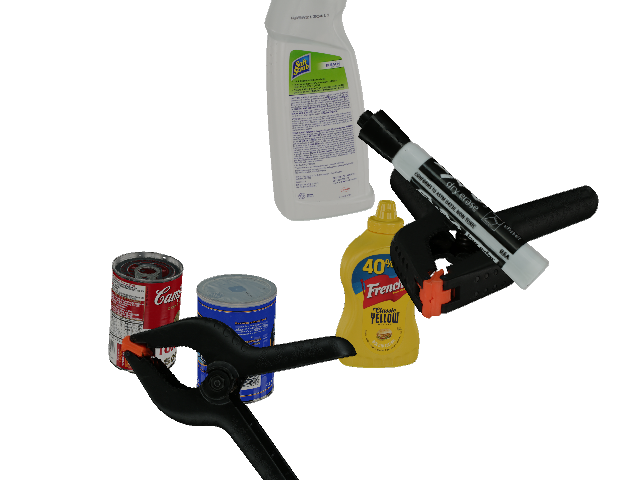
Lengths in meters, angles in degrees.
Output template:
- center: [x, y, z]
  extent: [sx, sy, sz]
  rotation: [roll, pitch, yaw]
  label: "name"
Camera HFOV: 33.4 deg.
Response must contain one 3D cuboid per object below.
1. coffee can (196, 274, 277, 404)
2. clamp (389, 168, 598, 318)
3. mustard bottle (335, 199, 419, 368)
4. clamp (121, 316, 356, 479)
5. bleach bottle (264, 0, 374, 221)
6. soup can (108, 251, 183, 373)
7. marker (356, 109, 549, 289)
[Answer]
- center: [-0.109, 0.126, 1.379]
  extent: [0.103, 0.140, 0.103]
  rotation: [2, 18, -1]
  label: "coffee can"
- center: [0.098, -0.007, 0.779]
  extent: [0.165, 0.036, 0.209]
  rotation: [11, 28, 25]
  label: "clamp"
- center: [0.070, 0.048, 1.222]
  extent: [0.096, 0.192, 0.058]
  rotation: [0, 14, -11]
  label: "mustard bottle"
- center: [-0.066, 0.114, 0.772]
  extent: [0.172, 0.120, 0.039]
  rotation: [11, -9, 17]
  label: "clamp"
- center: [0.000, -0.144, 1.009]
  extent: [0.102, 0.251, 0.068]
  rotation: [-10, 32, -15]
  label: "bleach bottle"
- center: [-0.171, 0.071, 1.038]
  extent: [0.068, 0.102, 0.068]
  rotation: [6, 21, -3]
  label: "soup can"
- center: [0.064, -0.023, 0.537]
  extent: [0.121, 0.020, 0.020]
  rotation: [44, 12, 13]
  label: "marker"
